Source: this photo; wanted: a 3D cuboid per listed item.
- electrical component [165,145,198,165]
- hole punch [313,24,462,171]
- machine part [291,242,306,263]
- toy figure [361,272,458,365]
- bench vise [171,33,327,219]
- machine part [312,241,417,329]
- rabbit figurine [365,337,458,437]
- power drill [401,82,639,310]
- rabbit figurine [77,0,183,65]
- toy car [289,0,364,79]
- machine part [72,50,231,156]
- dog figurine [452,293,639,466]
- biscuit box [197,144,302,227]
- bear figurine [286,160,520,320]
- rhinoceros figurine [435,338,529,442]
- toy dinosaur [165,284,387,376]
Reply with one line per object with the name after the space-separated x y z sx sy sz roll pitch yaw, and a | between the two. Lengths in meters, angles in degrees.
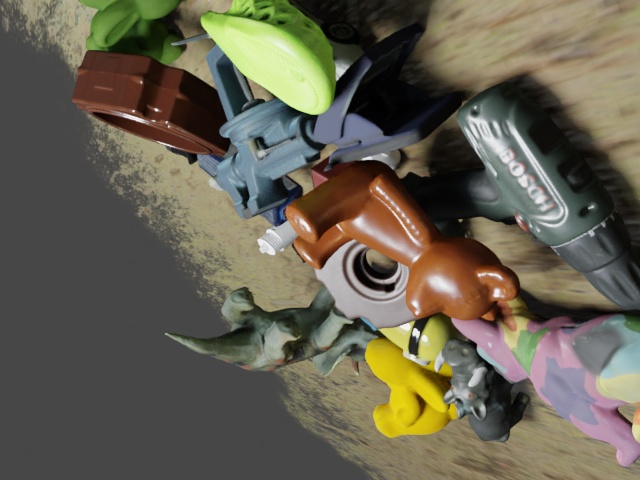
-0.243 -0.190 0.955 0.119 0.075 0.047 29 146 29 | electrical component
0.055 -0.135 0.515 0.116 0.142 0.092 -13 115 45 | hole punch
-0.002 -0.003 0.861 0.084 0.039 0.139 42 151 -1 | machine part
0.112 0.104 0.770 0.180 0.082 0.089 42 154 23 | toy figure
-0.095 -0.158 0.709 0.224 0.129 0.240 -15 99 57 | bench vise
0.077 0.029 0.676 0.180 0.056 0.179 9 118 18 | machine part
0.136 0.219 0.820 0.162 0.122 0.173 -5 127 48 | rabbit figurine
0.175 -0.021 0.522 0.232 0.086 0.207 57 156 -8 | power drill
-0.263 -0.331 0.760 0.170 0.159 0.121 -26 91 47 | rabbit figurine
-0.027 -0.227 0.600 0.202 0.056 0.073 40 151 19 | toy car
-0.238 -0.195 0.796 0.201 0.087 0.201 15 179 28 | machine part
0.246 0.105 0.541 0.219 0.108 0.191 35 150 33 | dog figurine
-0.119 -0.105 0.886 0.203 0.059 0.062 39 149 24 | biscuit box
0.078 0.019 0.513 0.196 0.132 0.120 49 169 16 | bear figurine
0.207 0.189 0.698 0.073 0.112 0.190 22 149 47 | rhinoceros figurine
-0.056 0.157 0.862 0.131 0.405 0.192 63 144 40 | toy dinosaur
